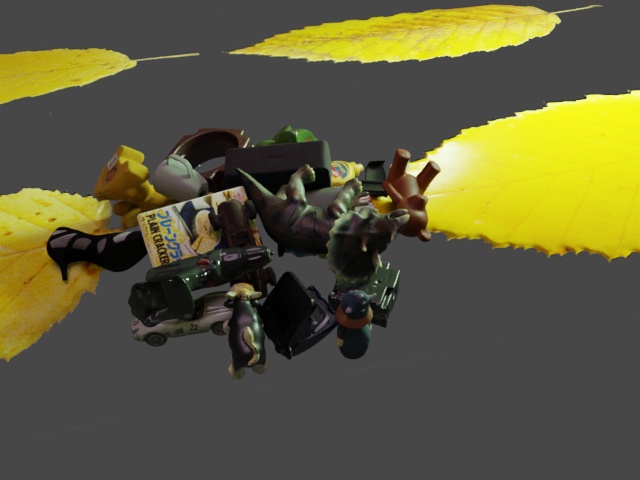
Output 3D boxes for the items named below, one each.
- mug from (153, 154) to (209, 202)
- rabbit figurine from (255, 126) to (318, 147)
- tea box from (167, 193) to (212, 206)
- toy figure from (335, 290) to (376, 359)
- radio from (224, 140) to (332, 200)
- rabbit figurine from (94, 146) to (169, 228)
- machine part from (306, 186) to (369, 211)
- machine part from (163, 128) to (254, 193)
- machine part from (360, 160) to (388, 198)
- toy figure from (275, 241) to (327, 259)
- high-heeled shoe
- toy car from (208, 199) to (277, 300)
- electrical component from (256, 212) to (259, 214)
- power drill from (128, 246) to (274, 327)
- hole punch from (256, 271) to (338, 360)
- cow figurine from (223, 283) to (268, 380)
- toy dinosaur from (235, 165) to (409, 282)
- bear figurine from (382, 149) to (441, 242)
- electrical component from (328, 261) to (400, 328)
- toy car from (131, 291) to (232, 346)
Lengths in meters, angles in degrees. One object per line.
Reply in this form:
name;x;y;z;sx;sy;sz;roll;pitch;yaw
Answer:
mug;-0.298;-0.132;1.178;0.107;0.109;0.081;26;38;12
rabbit figurine;-0.102;-0.243;1.407;0.170;0.121;0.159;-3;33;24
tea box;-0.296;-0.034;1.187;0.098;0.068;0.170;1;39;3
toy figure;0.055;0.134;0.880;0.058;0.154;0.064;20;45;23
radio;-0.087;-0.150;1.200;0.230;0.131;0.073;-3;68;9
rabbit figurine;-0.414;-0.105;1.235;0.122;0.173;0.162;41;100;42
machine part;-0.012;-0.073;1.187;0.243;0.079;0.079;-7;37;13
machine part;-0.274;-0.188;1.341;0.201;0.087;0.201;6;47;21
machine part;0.135;-0.149;1.331;0.084;0.039;0.139;-2;39;11
toy figure;-0.003;-0.007;1.124;0.180;0.082;0.089;-6;39;0
high-heeled shoe;-0.456;-0.004;1.128;0.249;0.086;0.145;-21;54;0
toy car;-0.147;0.018;1.032;0.089;0.202;0.053;-16;-3;-22
electrical component;-0.169;-0.083;1.278;0.094;0.021;0.063;7;39;13
power drill;-0.209;0.065;0.906;0.232;0.085;0.207;-12;16;13
hole punch;-0.039;0.134;0.948;0.115;0.092;0.142;-52;48;10
cow figurine;-0.127;0.138;0.895;0.068;0.098;0.167;-6;63;-12
toy dinosaur;-0.022;-0.035;1.025;0.405;0.131;0.192;11;49;22
bear figurine;0.203;-0.096;1.187;0.120;0.131;0.196;20;30;-11
electrical component;0.087;0.091;1.012;0.115;0.058;0.134;11;41;14
toy car;-0.238;0.139;0.971;0.202;0.056;0.074;-8;39;-7
